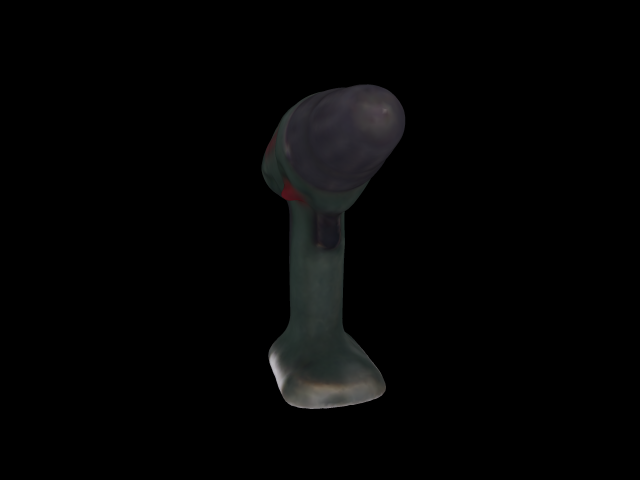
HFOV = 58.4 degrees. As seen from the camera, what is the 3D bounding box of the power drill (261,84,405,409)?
[{"bbox_3d":[0.004,0.001,0.400,0.076,0.208,0.229,-4,14,-15],"label":"power drill"}]
